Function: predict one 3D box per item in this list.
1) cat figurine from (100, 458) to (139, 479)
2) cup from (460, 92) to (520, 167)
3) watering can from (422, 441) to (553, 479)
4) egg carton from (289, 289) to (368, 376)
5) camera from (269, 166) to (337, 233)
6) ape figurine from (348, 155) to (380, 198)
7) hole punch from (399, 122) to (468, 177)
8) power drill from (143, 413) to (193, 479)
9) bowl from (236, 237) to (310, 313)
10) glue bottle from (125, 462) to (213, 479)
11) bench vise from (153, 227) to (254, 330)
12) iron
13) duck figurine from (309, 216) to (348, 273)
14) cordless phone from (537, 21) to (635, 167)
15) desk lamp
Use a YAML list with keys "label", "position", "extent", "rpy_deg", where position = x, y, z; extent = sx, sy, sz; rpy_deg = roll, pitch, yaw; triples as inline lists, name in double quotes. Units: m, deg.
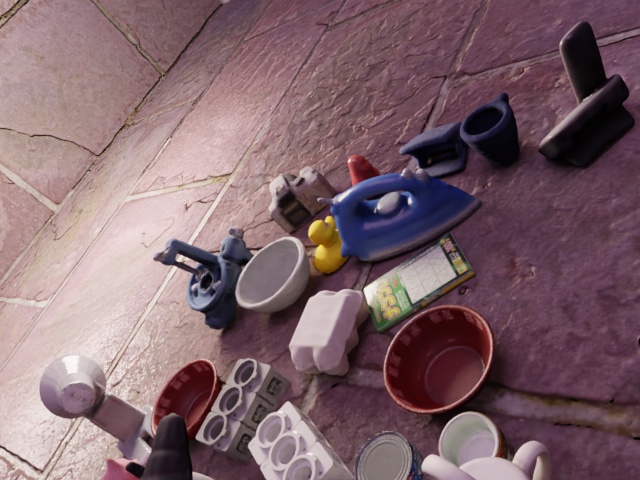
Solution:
- label: "cat figurine"
  position: [-0.305, 0.400, 0.952]
  extent: [0.127, 0.118, 0.067]
  rpy_deg: [-15, 43, 37]
- label: "cup"
  position: [0.303, -0.182, 0.973]
  extent: [0.091, 0.095, 0.118]
  rpy_deg: [6, 58, 50]
- label: "watering can"
  position: [0.159, 0.265, 0.535]
  extent: [0.100, 0.195, 0.173]
  rpy_deg: [-8, 47, 42]
- label: "egg carton"
  position: [0.015, 0.149, 0.934]
  extent: [0.107, 0.070, 0.150]
  rpy_deg: [-9, 46, 41]
- label: "camera"
  position: [-0.057, -0.112, 1.276]
  extent: [0.143, 0.101, 0.136]
  rpy_deg: [-38, 33, 9]
- label: "ape figurine"
  position: [0.090, -0.133, 1.150]
  extent: [0.076, 0.092, 0.078]
  rpy_deg: [-21, 39, 31]
- label: "hole punch"
  position: [0.213, -0.179, 1.070]
  extent: [0.108, 0.091, 0.101]
  rpy_deg: [-13, 44, 38]
- label: "power drill"
  position: [-0.154, 0.369, 0.741]
  extent: [0.075, 0.209, 0.229]
  rpy_deg: [-26, 37, 25]
- label: "bowl"
  position: [-0.077, 0.080, 1.106]
  extent: [0.167, 0.075, 0.167]
  rpy_deg: [-28, 36, 23]
- label: "glue bottle"
  position: [-0.220, 0.367, 0.846]
  extent: [0.078, 0.174, 0.037]
  rpy_deg: [-41, 33, 4]
- label: "bench vise"
  position: [-0.236, 0.049, 1.176]
  extent: [0.121, 0.220, 0.207]
  rpy_deg: [-23, 38, 29]
- label: "iron"
  position: [0.127, -0.064, 0.987]
  extent: [0.257, 0.142, 0.118]
  rpy_deg: [-22, 39, 30]
- label: "duck figurine"
  position: [0.010, 0.004, 1.088]
  extent: [0.077, 0.086, 0.105]
  rpy_deg: [3, 55, 49]
- label: "cordless phone"
  position: [0.373, -0.216, 0.853]
  extent: [0.147, 0.186, 0.094]
  rpy_deg: [-45, 33, -2]
- label: "desk lamp"
  position: [-0.409, 0.312, 1.073]
  extent: [0.202, 0.214, 0.118]
  rpy_deg: [8, 59, 51]
